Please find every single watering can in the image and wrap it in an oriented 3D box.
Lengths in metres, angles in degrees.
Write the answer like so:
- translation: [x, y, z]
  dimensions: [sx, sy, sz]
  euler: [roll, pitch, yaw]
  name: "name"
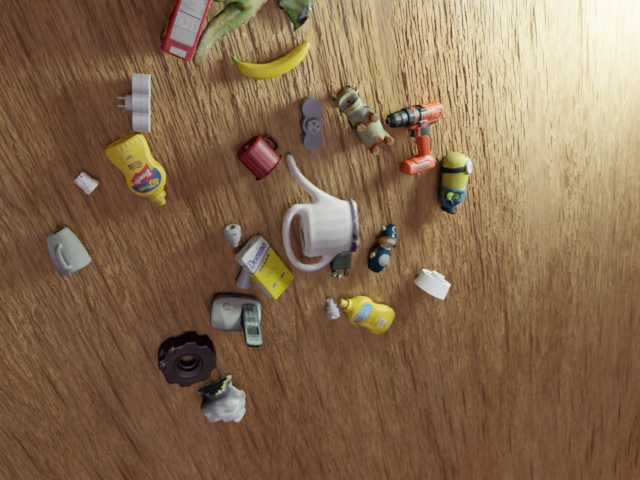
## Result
- translation: [0.004, -0.072, 1.436]
  dimensions: [0.225, 0.105, 0.342]
  euler: [-6, 110, -14]
  name: "watering can"

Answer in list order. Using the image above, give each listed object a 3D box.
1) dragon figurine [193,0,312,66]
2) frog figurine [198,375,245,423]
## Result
- translation: [-0.122, -0.560, 1.175]
  dimensions: [0.242, 0.124, 0.405]
  euler: [13, 111, -30]
  name: "dragon figurine"
- translation: [-0.295, 0.525, 1.620]
  dimensions: [0.139, 0.123, 0.157]
  euler: [-32, 109, -22]
  name: "frog figurine"
